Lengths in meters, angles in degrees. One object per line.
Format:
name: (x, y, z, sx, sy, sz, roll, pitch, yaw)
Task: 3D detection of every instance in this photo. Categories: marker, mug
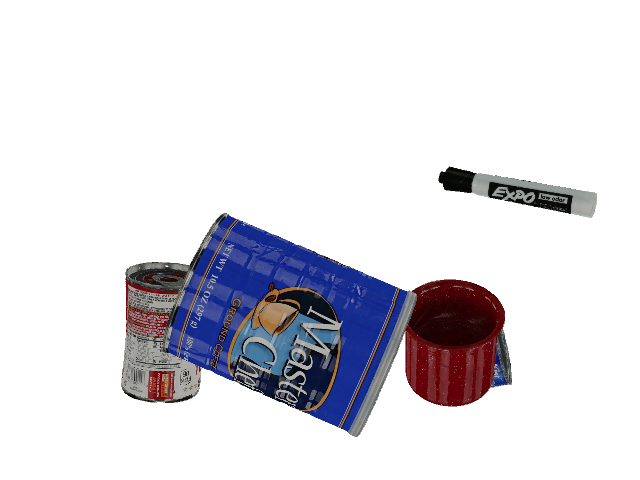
marker: (0.148, -0.038, 0.813, 0.121, 0.020, 0.020, 13, 5, 23)
mug: (0.118, 0.088, 0.977, 0.093, 0.081, 0.117, -3, 39, 0)

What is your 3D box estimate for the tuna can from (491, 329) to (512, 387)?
tuna can: (0.201, 0.131, 1.262, 0.034, 0.086, 0.086, -12, -3, 14)

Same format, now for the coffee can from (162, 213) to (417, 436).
coffee can: (-0.020, 0.055, 0.710, 0.140, 0.103, 0.103, 23, 1, 4)

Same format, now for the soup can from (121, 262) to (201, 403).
soup can: (-0.130, 0.076, 0.887, 0.068, 0.102, 0.068, 5, 14, -1)
